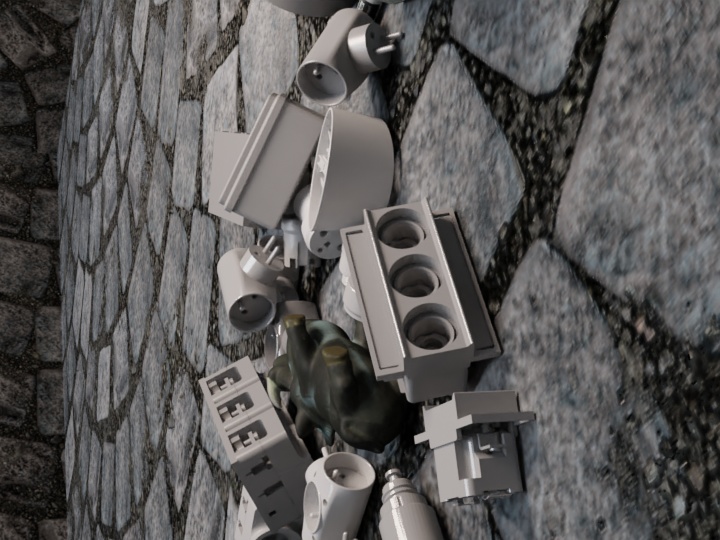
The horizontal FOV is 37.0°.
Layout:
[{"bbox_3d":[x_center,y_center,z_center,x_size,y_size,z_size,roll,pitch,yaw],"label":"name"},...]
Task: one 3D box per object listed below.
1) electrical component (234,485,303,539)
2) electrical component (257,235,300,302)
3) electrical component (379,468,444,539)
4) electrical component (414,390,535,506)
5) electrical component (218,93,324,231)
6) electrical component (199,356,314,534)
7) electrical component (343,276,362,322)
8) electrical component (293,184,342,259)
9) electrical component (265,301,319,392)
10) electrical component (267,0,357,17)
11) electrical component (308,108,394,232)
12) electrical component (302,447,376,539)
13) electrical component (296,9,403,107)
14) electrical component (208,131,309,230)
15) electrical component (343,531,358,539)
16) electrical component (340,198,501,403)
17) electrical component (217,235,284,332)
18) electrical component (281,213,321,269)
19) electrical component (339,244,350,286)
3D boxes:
[{"bbox_3d":[-0.087,0.252,1.021,0.055,0.050,0.089,-130,47,-61],"label":"electrical component"},{"bbox_3d":[-0.082,0.019,1.052,0.079,0.043,0.077,-116,35,-51],"label":"electrical component"},{"bbox_3d":[0.033,0.172,0.739,0.078,0.040,0.040,-108,30,-43],"label":"electrical component"},{"bbox_3d":[0.070,0.108,0.652,0.081,0.042,0.063,140,126,-63],"label":"electrical component"},{"bbox_3d":[-0.076,-0.099,0.961,0.108,0.056,0.108,-63,7,8],"label":"electrical component"},{"bbox_3d":[-0.089,0.155,0.990,0.089,0.062,0.150,66,173,-29],"label":"electrical component"},{"bbox_3d":[0.013,0.007,0.805,0.045,0.045,0.055,-118,37,-53],"label":"electrical component"},{"bbox_3d":[-0.030,-0.042,0.923,0.055,0.045,0.045,-112,32,-46],"label":"electrical component"},{"bbox_3d":[-0.055,0.065,0.972,0.079,0.044,0.077,142,127,-64],"label":"electrical component"},{"bbox_3d":[-0.040,-0.261,0.913,0.064,0.099,0.099,105,157,-43],"label":"electrical component"},{"bbox_3d":[-0.014,-0.079,0.858,0.099,0.064,0.099,-177,90,-69],"label":"electrical component"},{"bbox_3d":[-0.023,0.179,0.875,0.079,0.044,0.077,-115,35,-52],"label":"electrical component"},{"bbox_3d":[-0.002,-0.173,0.854,0.079,0.043,0.077,-8,39,34],"label":"electrical component"},{"bbox_3d":[-0.105,-0.094,1.100,0.150,0.062,0.089,-158,72,-68],"label":"electrical component"},{"bbox_3d":[-0.009,0.243,0.829,0.077,0.044,0.079,-171,85,-66],"label":"electrical component"},{"bbox_3d":[0.038,0.021,0.711,0.063,0.079,0.121,84,173,-52],"label":"electrical component"},{"bbox_3d":[-0.096,0.004,0.984,0.079,0.043,0.077,-55,30,21],"label":"electrical component"},{"bbox_3d":[-0.052,-0.027,0.988,0.040,0.040,0.046,-151,61,-67],"label":"electrical component"},{"bbox_3d":[0.000,0.000,0.855,0.035,0.035,0.061,-117,32,-52],"label":"electrical component"}]
